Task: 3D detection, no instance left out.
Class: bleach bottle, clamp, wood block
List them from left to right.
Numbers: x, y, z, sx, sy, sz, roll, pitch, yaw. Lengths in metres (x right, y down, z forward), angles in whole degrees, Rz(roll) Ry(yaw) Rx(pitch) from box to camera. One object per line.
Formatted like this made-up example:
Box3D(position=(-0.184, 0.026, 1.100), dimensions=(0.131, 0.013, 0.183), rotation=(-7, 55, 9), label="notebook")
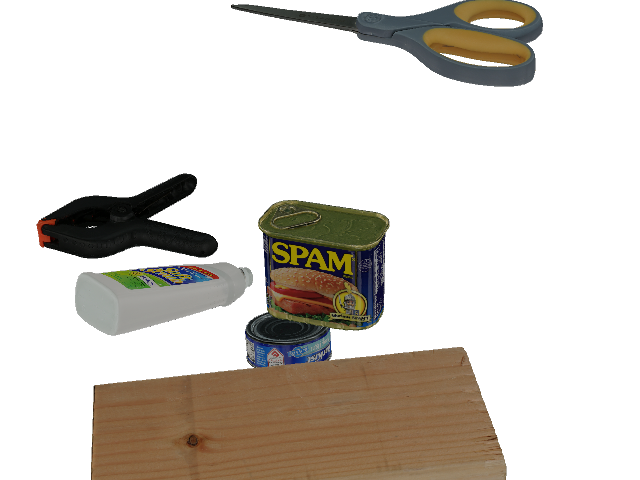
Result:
Box3D(position=(-0.189, -0.024, 1.053), dimensions=(0.171, 0.039, 0.120), rotation=(0, 33, -9), label="clamp")
Box3D(position=(-0.200, 0.067, 1.453), dimensions=(0.250, 0.068, 0.103), rotation=(-11, 26, -44), label="bleach bottle")
Box3D(position=(-0.015, 0.127, 0.580), dimensions=(0.206, 0.090, 0.091), rotation=(-5, 39, -6), label="wood block")

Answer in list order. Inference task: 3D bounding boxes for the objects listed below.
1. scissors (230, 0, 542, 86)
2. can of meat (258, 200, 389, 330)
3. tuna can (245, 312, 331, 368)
Box3D(position=(0.050, -0.140, 0.669), dimensions=(0.202, 0.016, 0.096), rotation=(24, 46, 29), label="scissors")
Box3D(position=(0.003, 0.021, 0.864), dimensions=(0.102, 0.084, 0.057), rotation=(9, 31, 18), label="can of meat")
Box3D(position=(-0.032, 0.099, 1.061), dimensions=(0.086, 0.034, 0.086), rotation=(-3, 19, 1), label="tuna can")
